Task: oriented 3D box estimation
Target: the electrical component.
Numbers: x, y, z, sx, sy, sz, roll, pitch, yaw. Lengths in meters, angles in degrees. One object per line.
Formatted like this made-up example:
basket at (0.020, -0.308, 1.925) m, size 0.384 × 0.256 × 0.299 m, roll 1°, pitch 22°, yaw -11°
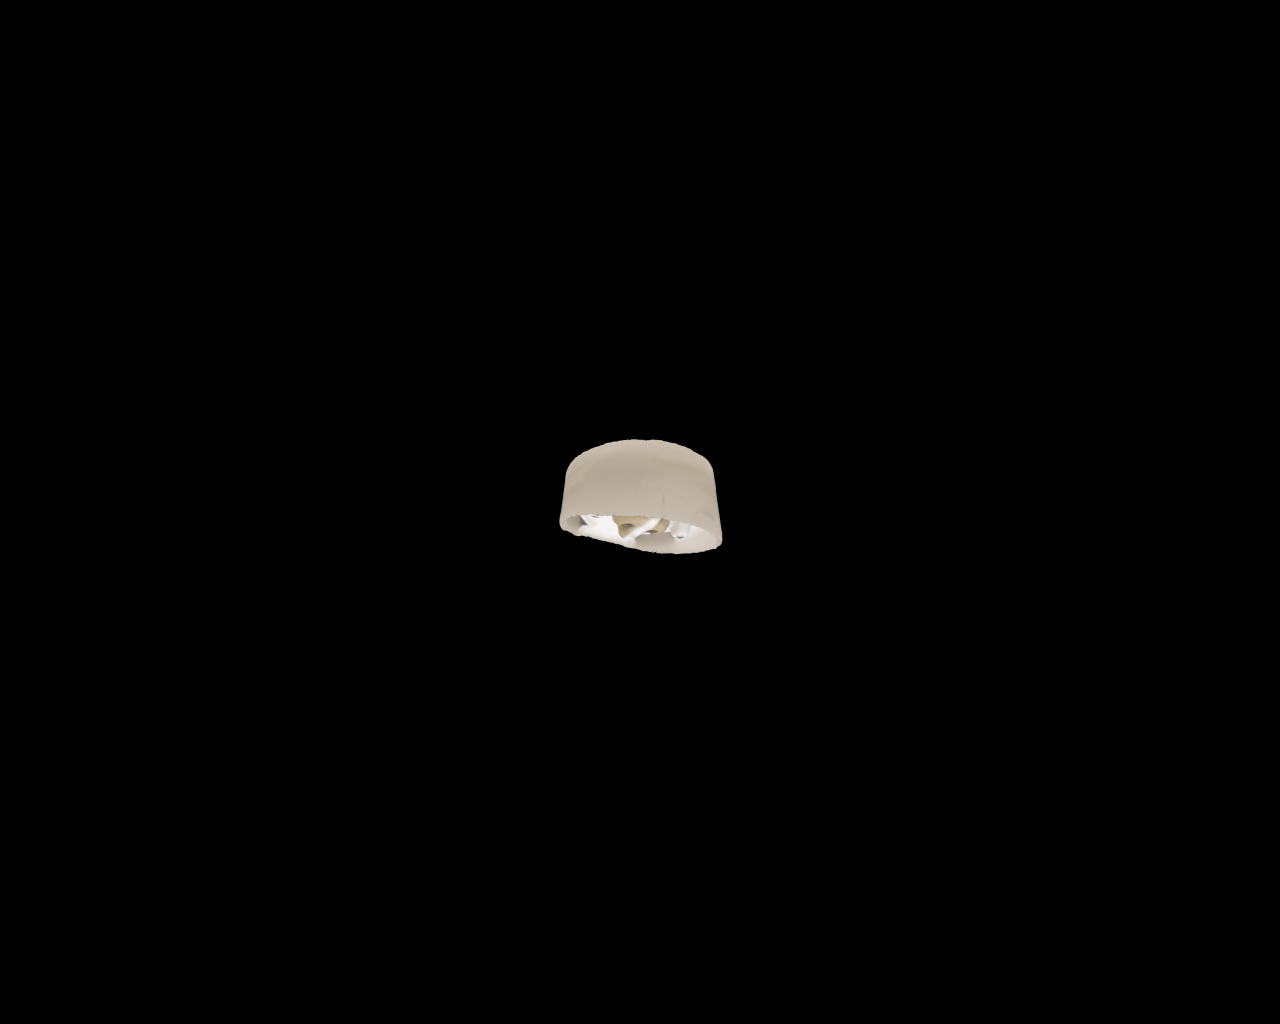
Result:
electrical component at (0.001, -0.003, 0.650) m, size 0.099 × 0.064 × 0.099 m, roll 0°, pitch -24°, yaw 0°
